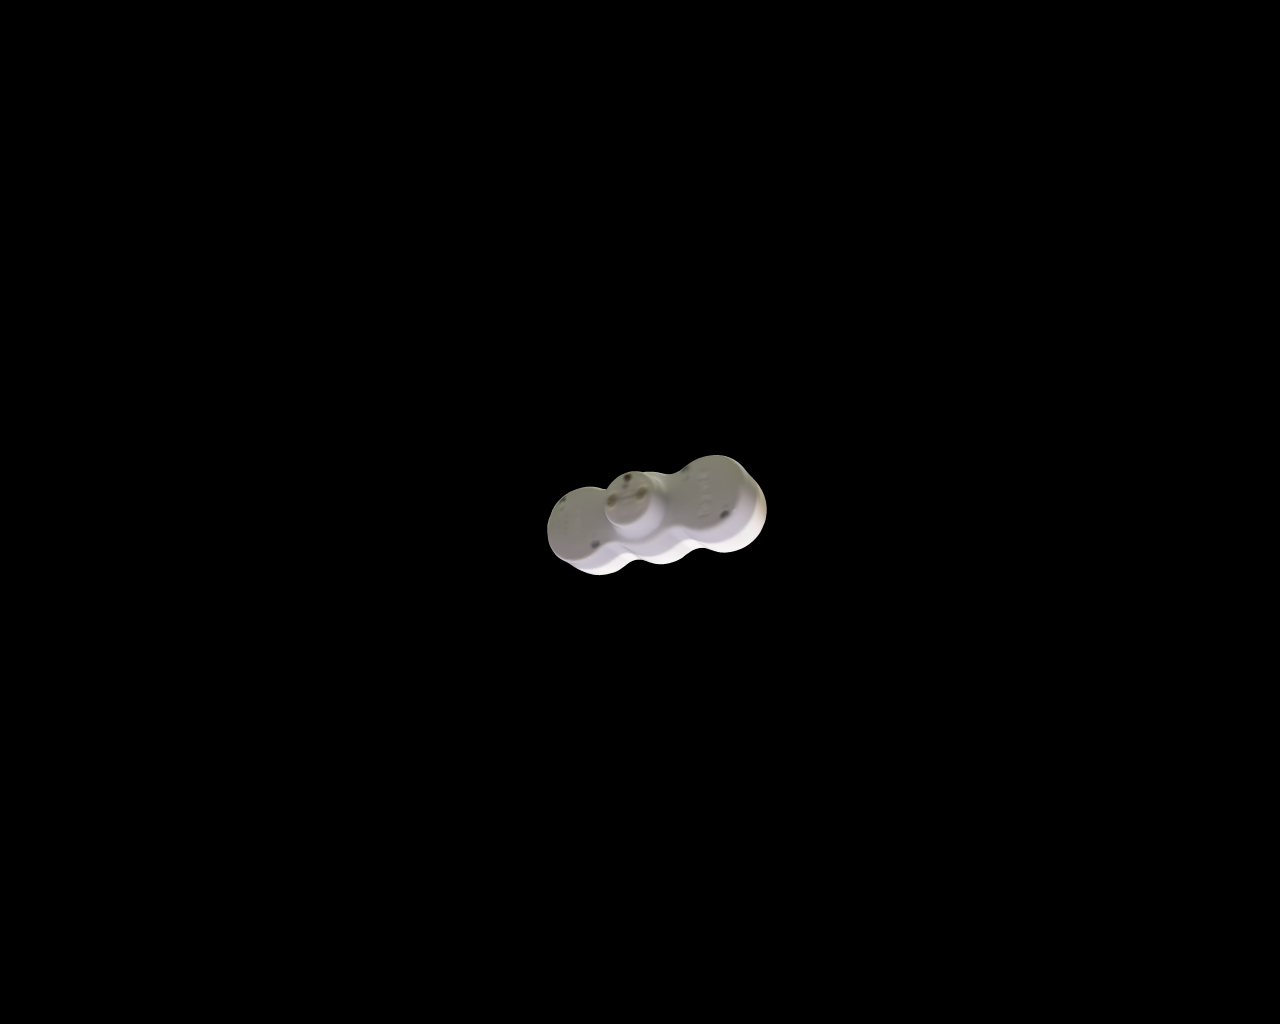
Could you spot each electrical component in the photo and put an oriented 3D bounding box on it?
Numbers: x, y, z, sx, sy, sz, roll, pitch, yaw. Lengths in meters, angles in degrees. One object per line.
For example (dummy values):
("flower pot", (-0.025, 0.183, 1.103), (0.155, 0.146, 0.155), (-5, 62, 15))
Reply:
("electrical component", (0.001, -0.003, 0.650), (0.138, 0.052, 0.073), (-12, -27, 25))
